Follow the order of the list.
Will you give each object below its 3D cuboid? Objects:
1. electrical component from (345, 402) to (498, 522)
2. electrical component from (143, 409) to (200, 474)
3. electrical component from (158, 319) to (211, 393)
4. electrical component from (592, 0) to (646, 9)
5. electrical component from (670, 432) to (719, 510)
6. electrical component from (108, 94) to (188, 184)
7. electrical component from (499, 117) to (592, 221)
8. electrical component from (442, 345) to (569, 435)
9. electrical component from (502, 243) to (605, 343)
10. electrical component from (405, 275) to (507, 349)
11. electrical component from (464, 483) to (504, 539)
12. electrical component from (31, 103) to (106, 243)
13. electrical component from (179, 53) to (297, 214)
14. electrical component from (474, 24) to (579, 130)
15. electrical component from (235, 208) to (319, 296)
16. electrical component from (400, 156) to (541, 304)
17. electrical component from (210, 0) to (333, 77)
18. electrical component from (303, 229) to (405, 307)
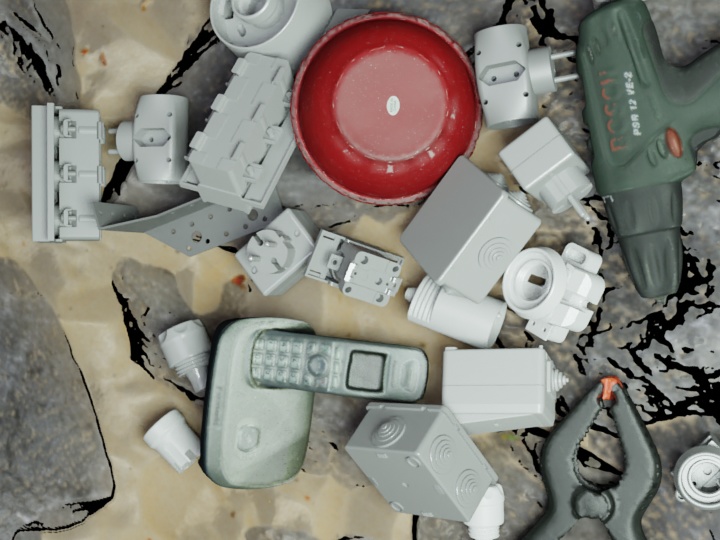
[{"bbox_3d":[0.047,0.153,0.856,0.100,0.048,0.099,-5,129,46],"label":"electrical component"},{"bbox_3d":[-0.166,0.155,0.971,0.046,0.040,0.040,46,103,7],"label":"electrical component"},{"bbox_3d":[-0.151,0.079,0.963,0.043,0.043,0.062,-26,83,17],"label":"electrical component"},{"bbox_3d":[0.223,-0.244,0.834,0.096,0.061,0.061,-13,88,11],"label":"electrical component"},{"bbox_3d":[0.264,0.155,0.818,0.048,0.055,0.066,44,103,13],"label":"electrical component"},{"bbox_3d":[-0.195,-0.118,0.978,0.079,0.043,0.077,1,90,19],"label":"electrical component"},{"bbox_3d":[0.156,-0.070,0.844,0.047,0.066,0.076,-38,71,15],"label":"electrical component"},{"bbox_3d":[0.118,0.097,0.857,0.096,0.062,0.061,-2,71,18],"label":"electrical component"},{"bbox_3d":[0.150,0.014,0.846,0.058,0.057,0.078,34,102,48],"label":"electrical component"},{"bbox_3d":[0.075,0.033,0.888,0.081,0.043,0.043,21,96,18],"label":"electrical component"},{"bbox_3d":[0.101,0.206,0.884,0.035,0.035,0.061,-1,92,18],"label":"electrical component"},{"bbox_3d":[-0.267,-0.086,0.987,0.063,0.079,0.121,0,90,-10],"label":"electrical component"},{"bbox_3d":[-0.095,-0.118,0.906,0.079,0.063,0.121,16,64,18],"label":"electrical component"},{"bbox_3d":[0.136,-0.158,0.868,0.079,0.043,0.077,-8,87,18],"label":"electrical component"},{"bbox_3d":[-0.072,-0.015,0.919,0.066,0.077,0.047,-40,78,14],"label":"electrical component"},{"bbox_3d":[0.088,-0.031,0.859,0.048,0.099,0.099,30,102,-29],"label":"electrical component"},{"bbox_3d":[-0.079,-0.225,0.942,0.099,0.064,0.099,-6,76,24],"label":"electrical component"},{"bbox_3d":[0.000,0.000,0.895,0.081,0.064,0.042,18,97,-24],"label":"electrical component"}]
